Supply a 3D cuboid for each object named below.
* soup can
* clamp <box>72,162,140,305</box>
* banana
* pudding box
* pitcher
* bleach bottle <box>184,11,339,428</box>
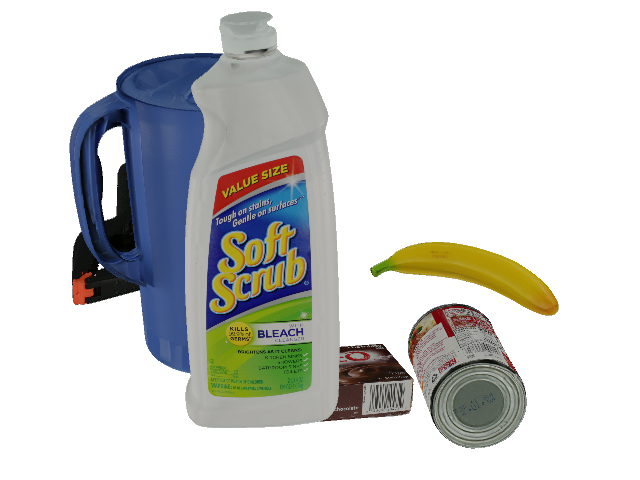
[{"bbox_3d":[0.104,0.095,0.765,0.068,0.068,0.102,0,19,-4],"label":"soup can"},{"bbox_3d":[-0.179,-0.007,1.033,0.165,0.036,0.209,25,39,22],"label":"clamp"},{"bbox_3d":[0.155,0.035,1.103,0.198,0.069,0.037,10,-40,24],"label":"banana"},{"bbox_3d":[0.017,0.127,0.960,0.113,0.039,0.090,-1,16,-15],"label":"pudding box"},{"bbox_3d":[-0.099,-0.017,0.845,0.149,0.243,0.145,8,27,12],"label":"pitcher"},{"bbox_3d":[-0.042,-0.009,0.640,0.102,0.251,0.068,-2,25,3],"label":"bleach bottle"}]
